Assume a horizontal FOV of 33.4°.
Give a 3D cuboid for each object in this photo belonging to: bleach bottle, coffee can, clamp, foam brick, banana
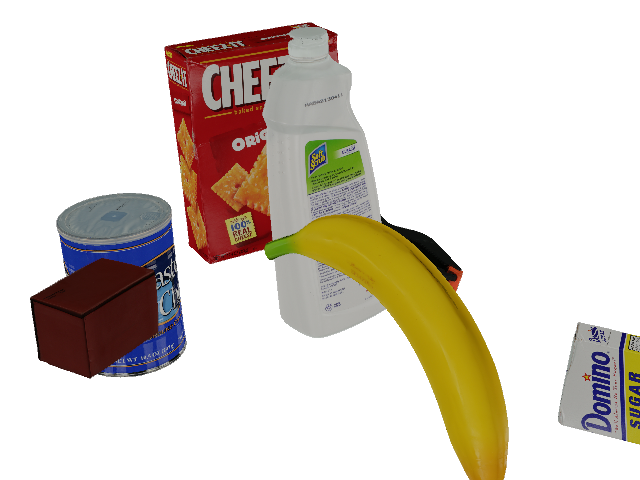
[{"bbox_3d":[0.005,-0.049,0.868,0.102,0.251,0.068,-24,33,-33],"label":"bleach bottle"},{"bbox_3d":[-0.182,0.040,0.985,0.103,0.140,0.103,-3,25,1],"label":"coffee can"},{"bbox_3d":[0.065,0.007,1.252,0.210,0.036,0.164,32,38,23],"label":"clamp"},{"bbox_3d":[-0.161,0.054,0.769,0.053,0.051,0.078,13,29,30],"label":"foam brick"},{"bbox_3d":[0.051,0.047,0.607,0.198,0.070,0.037,48,30,24],"label":"banana"}]

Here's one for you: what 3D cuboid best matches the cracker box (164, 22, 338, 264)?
[{"bbox_3d":[-0.060,-0.099,1.083,0.164,0.214,0.072,-14,26,-23],"label":"cracker box"}]

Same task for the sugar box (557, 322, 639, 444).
[{"bbox_3d":[0.309,0.140,0.959,0.176,0.093,0.048,11,23,14],"label":"sugar box"}]
